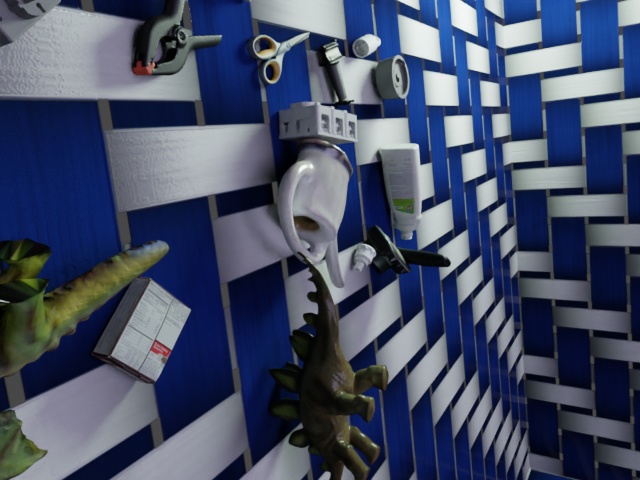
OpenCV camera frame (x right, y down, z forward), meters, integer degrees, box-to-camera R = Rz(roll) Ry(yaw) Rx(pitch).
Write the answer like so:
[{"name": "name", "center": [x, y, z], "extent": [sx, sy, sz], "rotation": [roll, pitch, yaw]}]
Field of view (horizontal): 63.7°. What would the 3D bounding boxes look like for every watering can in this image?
[{"name": "watering can", "center": [0.003, -0.050, 1.000], "extent": [0.341, 0.104, 0.228], "rotation": [54, 46, -58]}]

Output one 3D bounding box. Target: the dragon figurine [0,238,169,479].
[{"name": "dragon figurine", "center": [-0.318, 0.135, 0.511], "extent": [0.412, 0.123, 0.240], "rotation": [-10, 115, -56]}]
